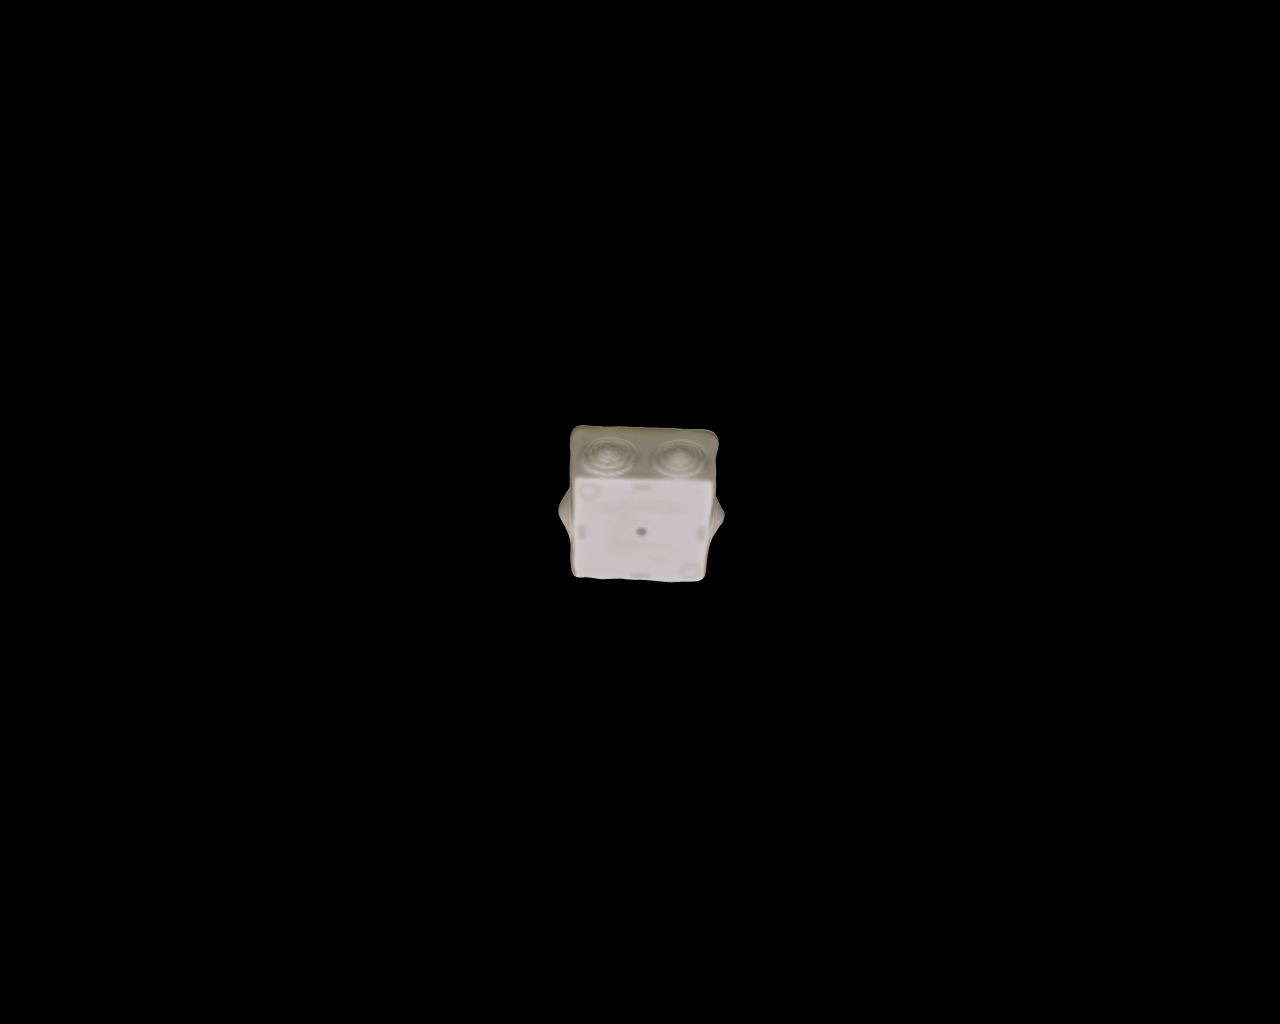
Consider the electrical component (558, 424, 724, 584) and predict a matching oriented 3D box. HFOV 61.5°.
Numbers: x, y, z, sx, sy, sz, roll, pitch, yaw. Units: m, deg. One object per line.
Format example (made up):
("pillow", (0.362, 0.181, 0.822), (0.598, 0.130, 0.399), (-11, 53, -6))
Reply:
("electrical component", (0.001, -0.003, 0.650), (0.100, 0.099, 0.048), (2, 40, -2))
